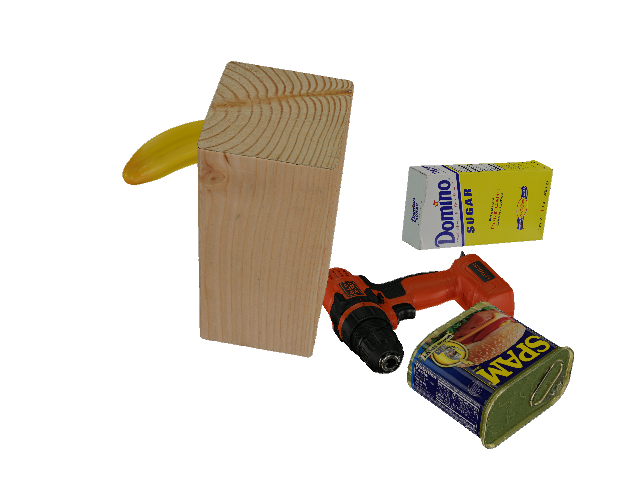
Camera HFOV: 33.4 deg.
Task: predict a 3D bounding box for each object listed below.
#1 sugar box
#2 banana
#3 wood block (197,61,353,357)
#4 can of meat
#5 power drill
[{"bbox_3d":[0.185,-0.042,1.254,0.176,0.093,0.048,-6,21,-26],"label":"sugar box"},{"bbox_3d":[-0.090,-0.085,0.987,0.197,0.070,0.037,-3,-42,-24],"label":"banana"},{"bbox_3d":[-0.036,-0.016,0.770,0.091,0.090,0.206,10,-41,3],"label":"wood block"},{"bbox_3d":[0.129,0.100,0.823,0.101,0.057,0.084,-27,43,-33],"label":"can of meat"},{"bbox_3d":[0.104,0.072,1.119,0.187,0.057,0.184,-7,27,-16],"label":"power drill"}]
